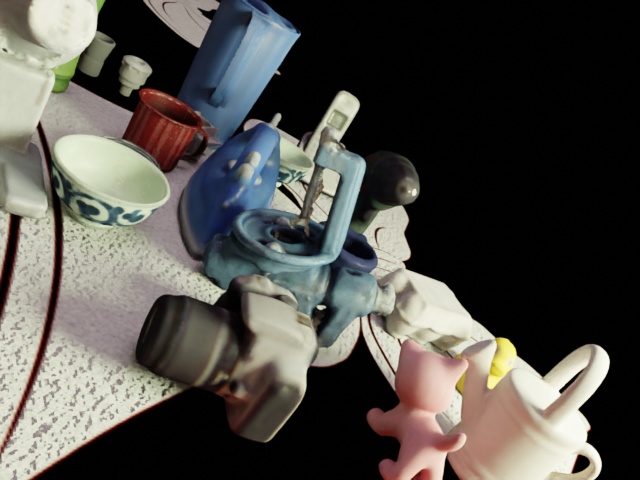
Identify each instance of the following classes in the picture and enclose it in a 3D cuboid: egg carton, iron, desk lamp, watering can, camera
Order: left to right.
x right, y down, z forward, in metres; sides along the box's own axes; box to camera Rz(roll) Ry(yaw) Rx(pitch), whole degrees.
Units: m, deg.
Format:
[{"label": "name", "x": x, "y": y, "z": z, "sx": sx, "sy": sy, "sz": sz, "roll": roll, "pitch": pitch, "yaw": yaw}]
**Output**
[{"label": "desk lamp", "x": -0.286, "y": -0.167, "z": 0.556, "sx": 0.118, "sy": 0.213, "sz": 0.202, "roll": 15, "pitch": 29, "yaw": -41}, {"label": "camera", "x": -0.080, "y": 0.080, "z": 0.501, "sx": 0.137, "sy": 0.100, "sz": 0.143, "roll": 25, "pitch": 24, "yaw": -24}, {"label": "iron", "x": -0.101, "y": -0.083, "z": 0.750, "sx": 0.119, "sy": 0.141, "sz": 0.258, "roll": 31, "pitch": 22, "yaw": -11}, {"label": "egg carton", "x": 0.148, "y": 0.101, "z": 0.830, "sx": 0.151, "sy": 0.069, "sz": 0.107, "roll": 19, "pitch": 27, "yaw": -35}, {"label": "watering can", "x": 0.223, "y": 0.180, "z": 0.608, "sx": 0.173, "sy": 0.194, "sz": 0.101, "roll": 32, "pitch": 22, "yaw": -8}]

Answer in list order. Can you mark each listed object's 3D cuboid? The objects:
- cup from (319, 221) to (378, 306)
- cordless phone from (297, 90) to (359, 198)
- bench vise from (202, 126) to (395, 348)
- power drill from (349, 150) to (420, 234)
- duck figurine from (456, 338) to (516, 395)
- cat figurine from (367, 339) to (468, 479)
[{"label": "cup", "x": 0.018, "y": 0.034, "z": 0.746, "sx": 0.091, "sy": 0.095, "sz": 0.118, "roll": 39, "pitch": 22, "yaw": 11}, {"label": "cordless phone", "x": 0.040, "y": -0.176, "z": 1.087, "sx": 0.148, "sy": 0.185, "sz": 0.094, "roll": 25, "pitch": 24, "yaw": -23}, {"label": "bench vise", "x": 0.004, "y": -0.004, "z": 0.633, "sx": 0.208, "sy": 0.219, "sz": 0.121, "roll": 24, "pitch": 24, "yaw": -25}, {"label": "power drill", "x": 0.060, "y": -0.032, "z": 0.788, "sx": 0.076, "sy": 0.208, "sz": 0.229, "roll": 31, "pitch": 22, "yaw": -11}, {"label": "duck figurine", "x": 0.233, "y": 0.170, "z": 0.789, "sx": 0.077, "sy": 0.086, "sz": 0.105, "roll": 36, "pitch": 22, "yaw": 4}, {"label": "cat figurine", "x": 0.105, "y": 0.166, "z": 0.570, "sx": 0.067, "sy": 0.117, "sz": 0.127, "roll": 25, "pitch": 24, "yaw": -24}]
